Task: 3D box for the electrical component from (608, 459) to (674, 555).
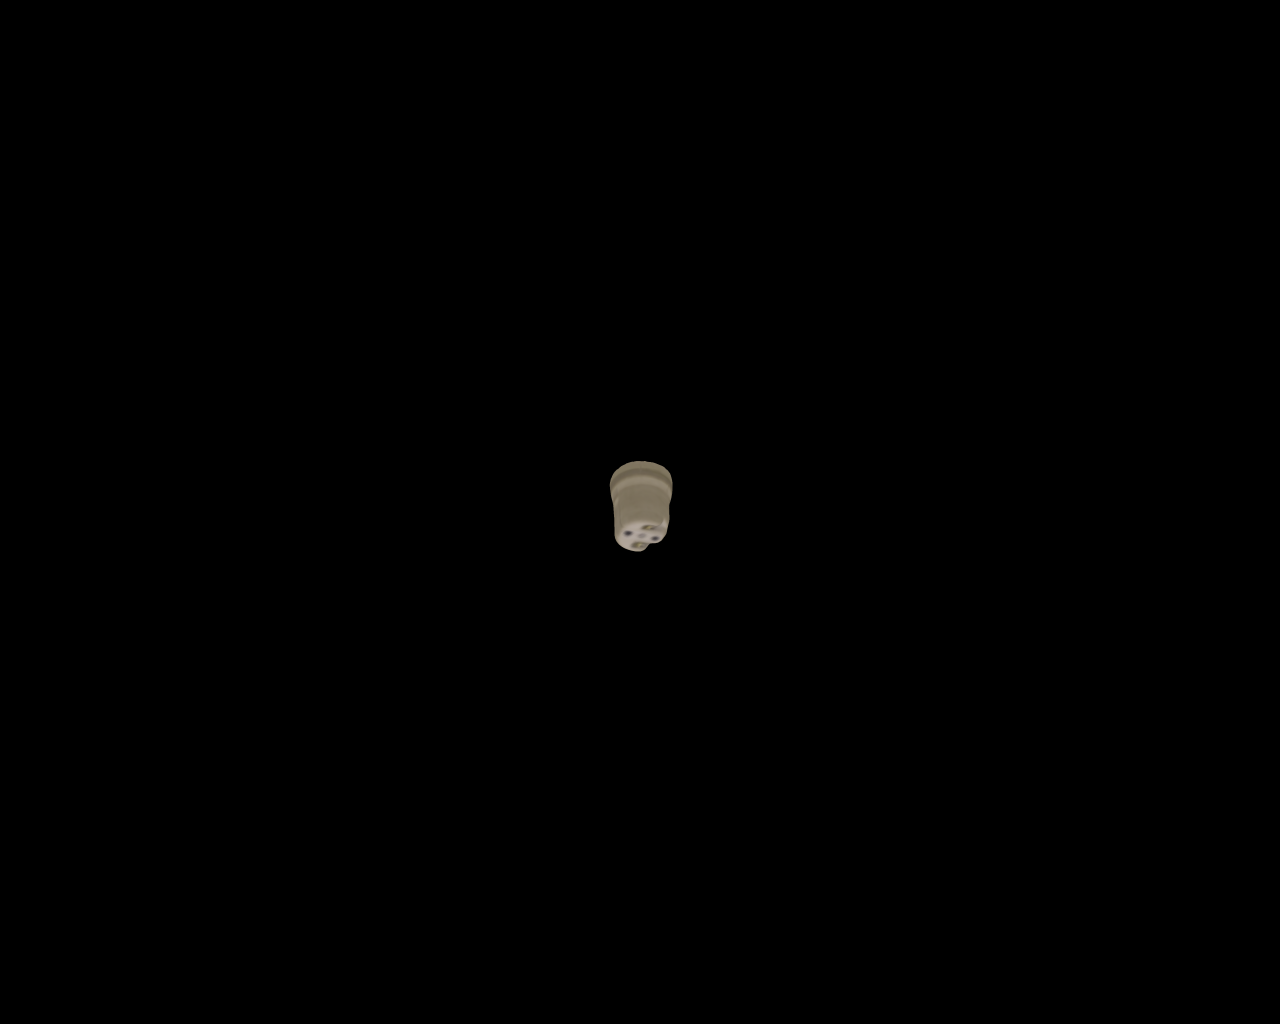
[{"bbox_3d":[0.001,-0.003,0.650,0.040,0.046,0.040,0,-40,0],"label":"electrical component"}]
